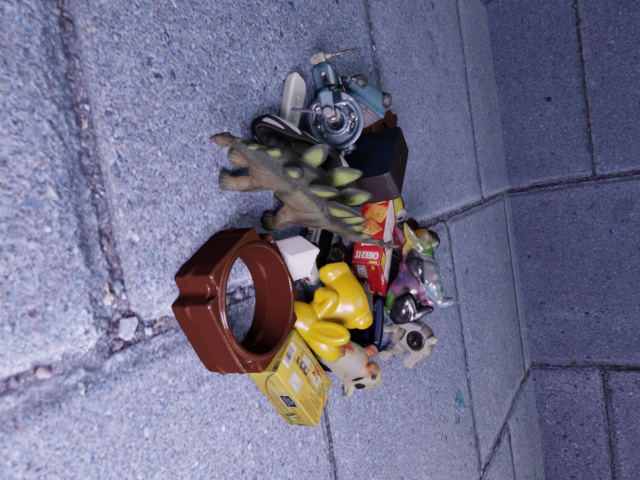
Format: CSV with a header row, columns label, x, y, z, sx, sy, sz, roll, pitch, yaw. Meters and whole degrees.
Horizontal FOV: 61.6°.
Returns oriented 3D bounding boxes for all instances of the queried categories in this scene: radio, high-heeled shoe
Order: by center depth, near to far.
label,x,y,z,sx,sy,sz,roll,pitch,yaw
high-heeled shoe,-0.018,-0.143,0.995,0.249,0.086,0.145,38,12,3
radio,0.127,-0.172,1.253,0.230,0.131,0.073,-69,141,-51

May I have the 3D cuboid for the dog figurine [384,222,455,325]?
label,x,y,z,sx,sy,sz,roll,pitch,yaw
dog figurine,0.212,0.070,1.273,0.108,0.192,0.219,140,-72,-82

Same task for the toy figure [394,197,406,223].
label,x,y,z,sx,sy,sz,roll,pitch,yaw
toy figure,0.166,-0.111,1.382,0.180,0.082,0.089,45,50,-43

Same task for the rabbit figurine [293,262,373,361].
label,x,y,z,sx,sy,sz,roll,pitch,yaw
rabbit figurine,0.001,0.144,1.007,0.173,0.121,0.162,-11,57,-26

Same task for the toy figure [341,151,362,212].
label,x,y,z,sx,sy,sz,roll,pitch,yaw
toy figure,0.043,-0.118,1.132,0.064,0.058,0.154,-72,143,-52

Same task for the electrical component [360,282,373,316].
label,x,y,z,sx,sy,sz,roll,pitch,yaw
electrical component,0.086,0.138,1.158,0.045,0.078,0.102,5,80,-15

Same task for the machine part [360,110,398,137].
label,x,y,z,sx,sy,sz,roll,pitch,yaw
machine part,0.159,-0.278,1.422,0.179,0.056,0.179,14,74,-56

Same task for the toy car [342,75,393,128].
label,x,y,z,sx,sy,sz,roll,pitch,yaw
toy car,0.093,-0.320,1.280,0.161,0.109,0.103,22,83,-47

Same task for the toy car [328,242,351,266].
label,x,y,z,sx,sy,sz,roll,pitch,yaw
toy car,0.038,0.106,1.157,0.089,0.053,0.202,35,55,-77

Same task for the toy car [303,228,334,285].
label,x,y,z,sx,sy,sz,roll,pitch,yaw
toy car,-0.002,-0.003,1.106,0.073,0.056,0.202,56,38,-44

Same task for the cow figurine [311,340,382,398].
label,x,y,z,sx,sy,sz,roll,pitch,yaw
cow figurine,0.058,0.261,1.116,0.194,0.127,0.085,36,41,-32

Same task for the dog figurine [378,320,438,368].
label,x,y,z,sx,sy,sz,roll,pitch,yaw
dog figurine,0.254,0.249,1.386,0.190,0.173,0.121,0,96,-52

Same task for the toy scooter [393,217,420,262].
label,x,y,z,sx,sy,sz,roll,pitch,yaw
toy scooter,0.244,-0.003,1.500,0.183,0.075,0.135,13,73,-61

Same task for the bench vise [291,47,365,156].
label,x,y,z,sx,sy,sz,roll,pitch,yaw
bench vise,0.023,-0.279,1.092,0.240,0.129,0.223,-57,143,-76

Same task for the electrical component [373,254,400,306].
label,x,y,z,sx,sy,sz,roll,pitch,yaw
electrical component,0.177,0.104,1.385,0.114,0.058,0.134,25,64,-57

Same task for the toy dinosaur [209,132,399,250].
label,x,y,z,sx,sy,sz,roll,pitch,yaw
toy dinosaur,-0.016,-0.073,0.959,0.470,0.199,0.105,33,60,-50

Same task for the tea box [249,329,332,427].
label,x,y,z,sx,sy,sz,roll,pitch,yaw
tea box,-0.051,0.249,0.969,0.169,0.068,0.098,63,37,-33

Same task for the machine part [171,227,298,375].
label,x,y,z,sx,sy,sz,roll,pitch,yaw
machine part,-0.125,0.096,0.857,0.201,0.087,0.201,-54,128,-48

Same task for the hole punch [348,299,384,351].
label,x,y,z,sx,sy,sz,roll,pitch,yaw
hole punch,0.113,0.197,1.236,0.115,0.092,0.142,38,50,-55
